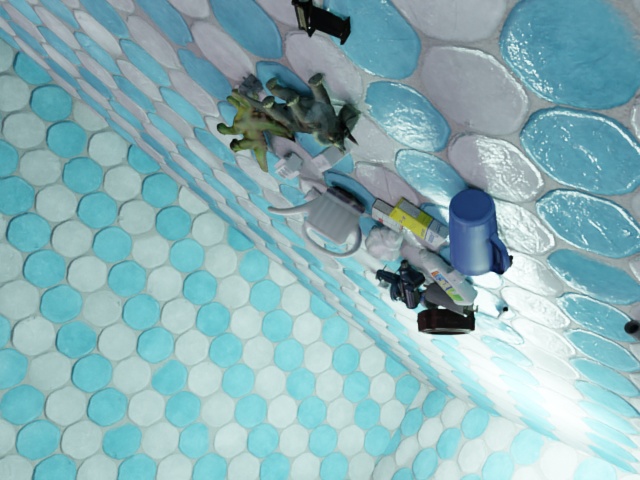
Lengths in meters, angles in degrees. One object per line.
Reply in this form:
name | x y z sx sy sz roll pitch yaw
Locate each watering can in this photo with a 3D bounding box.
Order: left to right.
watering can | 0.005 -0.089 1.760 0.349 0.224 0.103 33 -179 9

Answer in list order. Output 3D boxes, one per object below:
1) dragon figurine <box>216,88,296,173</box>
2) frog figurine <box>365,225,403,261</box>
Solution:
dragon figurine | -0.185 -0.342 1.656 0.244 0.124 0.402 14 155 36
frog figurine | 0.228 0.013 1.774 0.136 0.123 0.160 59 172 -9
